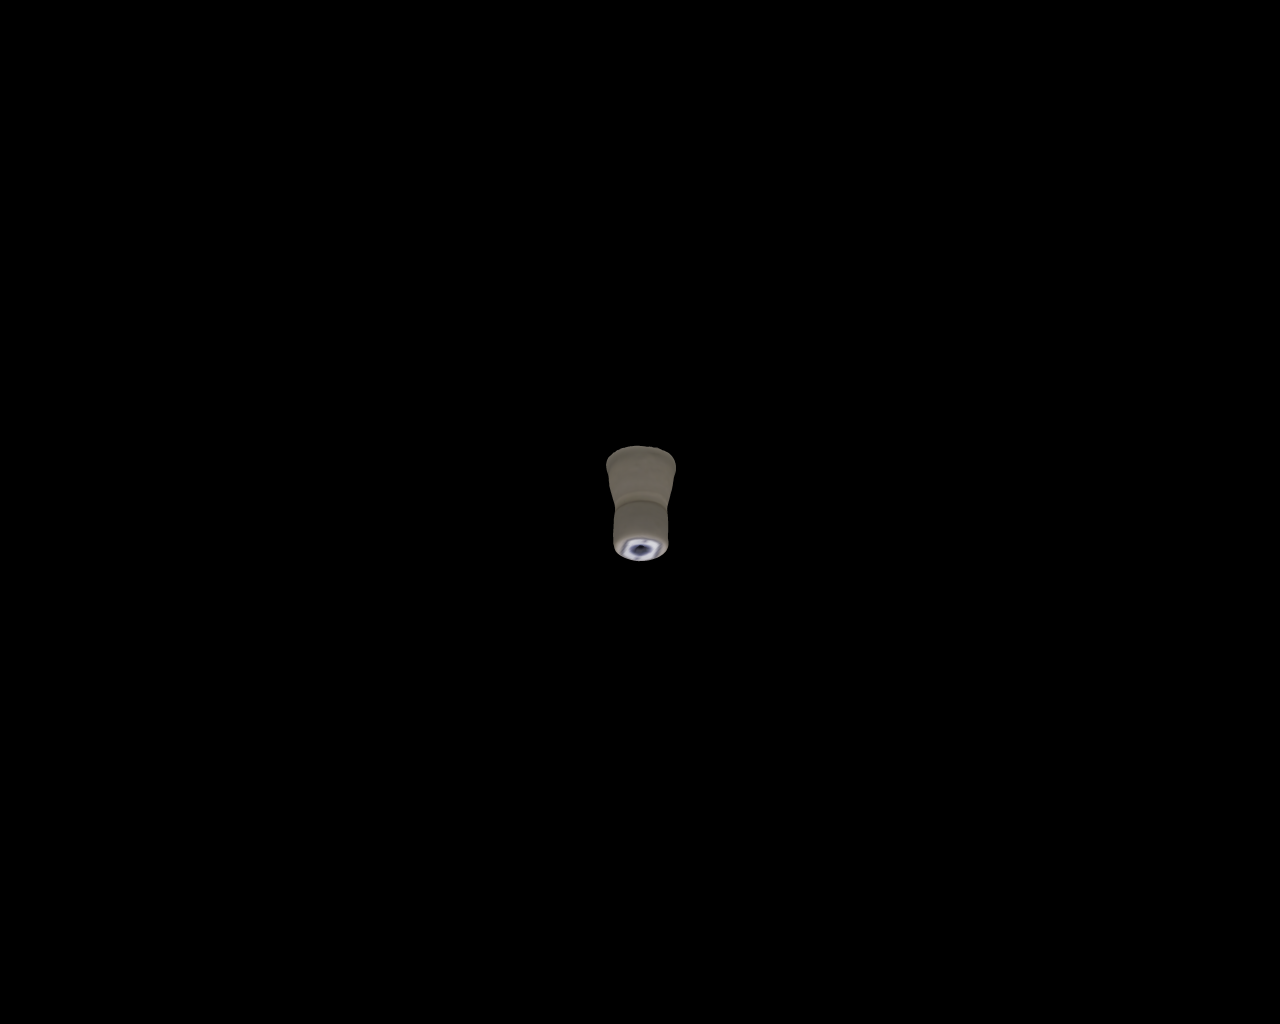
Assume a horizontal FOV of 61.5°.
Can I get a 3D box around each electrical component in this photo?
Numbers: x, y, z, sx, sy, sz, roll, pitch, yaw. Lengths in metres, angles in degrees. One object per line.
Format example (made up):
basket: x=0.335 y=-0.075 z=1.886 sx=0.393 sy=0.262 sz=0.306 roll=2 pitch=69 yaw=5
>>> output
electrical component: x=0.001 y=-0.003 z=0.650 sx=0.044 sy=0.065 sz=0.044 roll=0 pitch=-32 yaw=0
